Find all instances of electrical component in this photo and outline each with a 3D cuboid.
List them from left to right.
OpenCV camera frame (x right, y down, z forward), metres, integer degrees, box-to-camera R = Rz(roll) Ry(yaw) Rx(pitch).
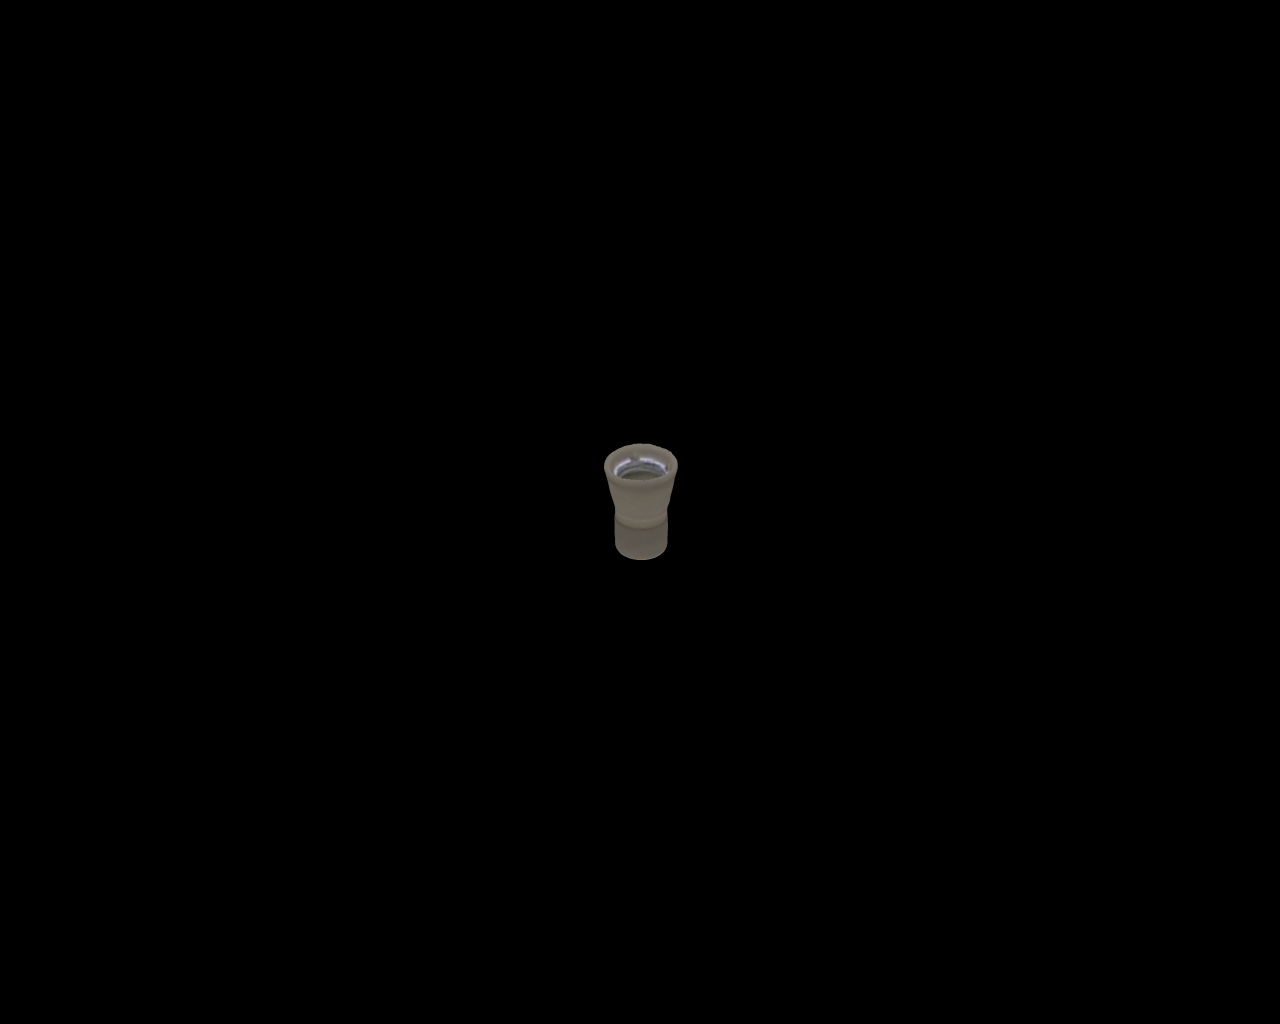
[{"bbox_3d":[0.001,-0.003,0.650,0.044,0.065,0.044,0,33,0],"label":"electrical component"}]
